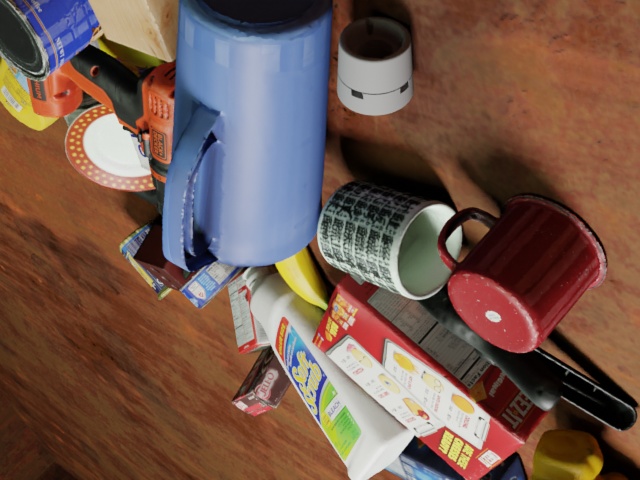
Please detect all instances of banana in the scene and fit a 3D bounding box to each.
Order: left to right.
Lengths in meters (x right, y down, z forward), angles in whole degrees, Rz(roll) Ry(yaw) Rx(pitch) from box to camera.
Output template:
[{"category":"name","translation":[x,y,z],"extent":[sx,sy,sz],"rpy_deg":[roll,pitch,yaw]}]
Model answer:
[{"category":"banana","translation":[-0.022,0.001,1.063],"extent":[0.070,0.037,0.198],"rpy_deg":[11,142,26]}]

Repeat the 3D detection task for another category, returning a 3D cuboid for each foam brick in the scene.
[{"category":"foam brick","translation":[-0.169,0.024,1.249],"extent":[0.053,0.051,0.078],"rpy_deg":[16,160,35]}]

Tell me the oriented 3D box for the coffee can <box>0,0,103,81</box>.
[{"category":"coffee can","translation":[-0.213,-0.215,0.898],"extent":[0.103,0.140,0.103],"rpy_deg":[36,154,21]}]

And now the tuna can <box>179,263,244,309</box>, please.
[{"category":"tuna can","translation":[-0.117,0.038,1.202],"extent":[0.034,0.086,0.086],"rpy_deg":[45,156,-3]}]

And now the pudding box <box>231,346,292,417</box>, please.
[{"category":"pudding box","translation":[-0.050,0.145,1.227],"extent":[0.039,0.113,0.090],"rpy_deg":[37,156,-8]}]

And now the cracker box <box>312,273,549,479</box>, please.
[{"category":"cracker box","translation":[0.101,0.118,1.003],"extent":[0.214,0.072,0.164],"rpy_deg":[40,156,10]}]

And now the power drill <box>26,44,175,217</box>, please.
[{"category":"power drill","translation":[-0.183,-0.113,0.984],"extent":[0.188,0.057,0.184],"rpy_deg":[29,141,18]}]

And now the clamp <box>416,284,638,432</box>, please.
[{"category":"clamp","translation":[0.157,0.089,0.875],"extent":[0.164,0.036,0.210],"rpy_deg":[26,-171,-44]}]

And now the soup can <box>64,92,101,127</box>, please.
[{"category":"soup can","translation":[-0.244,-0.132,1.161],"extent":[0.069,0.068,0.102],"rpy_deg":[32,152,27]}]

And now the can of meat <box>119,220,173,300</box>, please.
[{"category":"can of meat","translation":[-0.206,0.024,1.341],"extent":[0.084,0.057,0.102],"rpy_deg":[48,168,-2]}]

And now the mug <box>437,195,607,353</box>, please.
[{"category":"mug","translation":[0.139,0.021,0.783],"extent":[0.117,0.081,0.093],"rpy_deg":[38,154,16]}]

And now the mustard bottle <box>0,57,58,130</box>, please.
[{"category":"mustard bottle","translation":[-0.316,-0.189,1.198],"extent":[0.096,0.058,0.192],"rpy_deg":[53,155,-9]}]

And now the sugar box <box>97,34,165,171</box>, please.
[{"category":"sugar box","translation":[-0.153,-0.135,1.022],"extent":[0.093,0.048,0.176],"rpy_deg":[24,139,37]}]

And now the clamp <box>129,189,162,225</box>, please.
[{"category":"clamp","translation":[-0.165,-0.035,1.224],"extent":[0.172,0.039,0.120],"rpy_deg":[18,159,41]}]

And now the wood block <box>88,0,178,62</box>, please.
[{"category":"wood block","translation":[-0.144,-0.250,0.799],"extent":[0.091,0.090,0.206],"rpy_deg":[25,149,38]}]

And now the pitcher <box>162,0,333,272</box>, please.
[{"category":"pitcher","translation":[-0.059,-0.094,0.823],"extent":[0.243,0.145,0.149],"rpy_deg":[97,162,-50]}]

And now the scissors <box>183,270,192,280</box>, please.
[{"category":"scissors","translation":[-0.127,-0.033,1.133],"extent":[0.096,0.016,0.202],"rpy_deg":[55,139,1]}]

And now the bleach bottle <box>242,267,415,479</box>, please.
[{"category":"bleach bottle","translation":[-0.003,0.130,1.137],"extent":[0.251,0.067,0.103],"rpy_deg":[51,143,21]}]

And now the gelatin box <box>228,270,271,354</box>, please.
[{"category":"gelatin box","translation":[-0.077,0.081,1.225],"extent":[0.073,0.030,0.089],"rpy_deg":[145,118,-65]}]
